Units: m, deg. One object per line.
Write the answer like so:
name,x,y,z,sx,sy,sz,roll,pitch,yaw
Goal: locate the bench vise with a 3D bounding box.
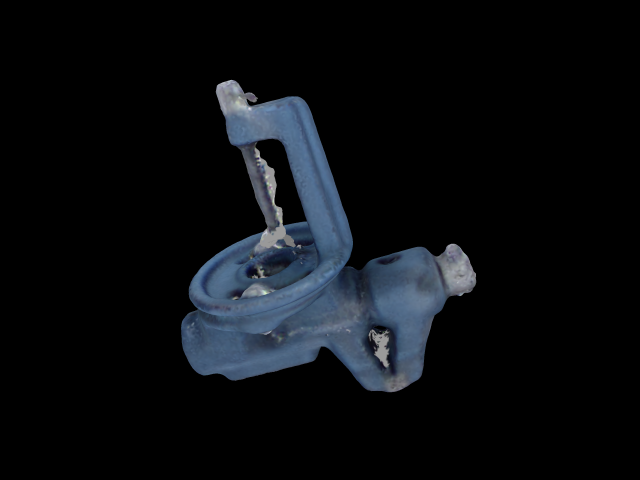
bench vise,0.000,-0.003,0.411,0.208,0.220,0.121,-7,25,-16
